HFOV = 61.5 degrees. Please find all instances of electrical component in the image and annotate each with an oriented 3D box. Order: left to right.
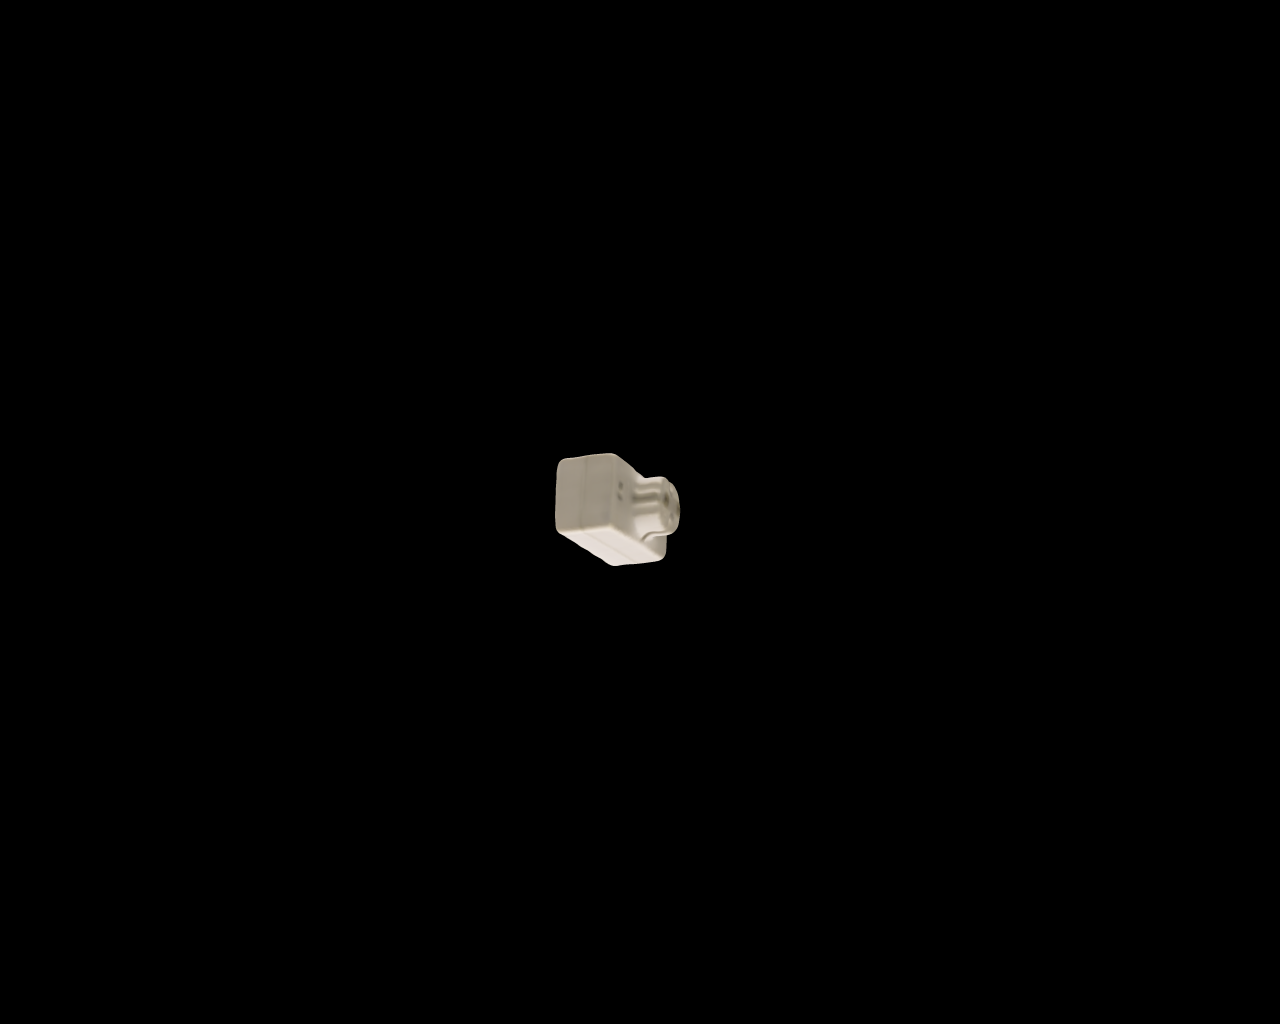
[{"bbox_3d":[0.001,-0.003,0.650,0.076,0.047,0.083,-8,-20,22],"label":"electrical component"}]
